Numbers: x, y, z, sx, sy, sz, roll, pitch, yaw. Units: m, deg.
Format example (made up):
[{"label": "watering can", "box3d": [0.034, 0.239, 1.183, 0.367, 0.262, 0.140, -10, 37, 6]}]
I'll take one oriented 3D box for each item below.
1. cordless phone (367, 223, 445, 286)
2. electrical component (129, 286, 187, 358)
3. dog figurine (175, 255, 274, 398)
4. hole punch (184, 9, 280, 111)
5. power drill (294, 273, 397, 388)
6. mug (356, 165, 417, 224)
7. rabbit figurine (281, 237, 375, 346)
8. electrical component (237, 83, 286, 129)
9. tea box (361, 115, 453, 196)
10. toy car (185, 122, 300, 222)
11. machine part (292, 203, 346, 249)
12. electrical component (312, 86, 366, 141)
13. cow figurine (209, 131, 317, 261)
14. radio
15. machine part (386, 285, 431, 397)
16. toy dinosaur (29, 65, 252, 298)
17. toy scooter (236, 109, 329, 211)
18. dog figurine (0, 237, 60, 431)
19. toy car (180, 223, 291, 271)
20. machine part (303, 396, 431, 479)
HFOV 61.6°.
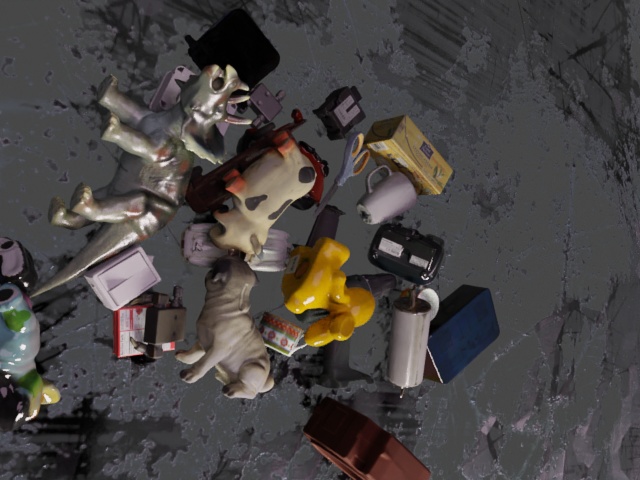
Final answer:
[{"label": "cordless phone", "box3d": [0.190, 0.007, 1.114, 0.184, 0.147, 0.088, -42, 152, -61]}, {"label": "electrical component", "box3d": [-0.239, 0.120, 0.794, 0.078, 0.045, 0.102, -6, 99, -64]}, {"label": "dog figurine", "box3d": [-0.119, 0.134, 0.840, 0.172, 0.121, 0.190, 26, 92, -34]}, {"label": "hole punch", "box3d": [-0.142, -0.302, 0.878, 0.116, 0.092, 0.142, -40, 119, 4]}, {"label": "power drill", "box3d": [0.061, 0.170, 1.023, 0.232, 0.086, 0.207, -1, 95, -34]}, {"label": "mug", "box3d": [0.123, -0.086, 1.063, 0.107, 0.081, 0.109, -35, 115, -20]}, {"label": "rabbit figurine", "box3d": [0.027, 0.097, 0.907, 0.173, 0.122, 0.162, 34, 49, -31]}, {"label": "electrical component", "box3d": [-0.100, -0.239, 0.935, 0.063, 0.021, 0.094, 48, 65, -25]}, {"label": "tea box", "box3d": [0.177, -0.166, 1.088, 0.169, 0.098, 0.068, 41, 69, -30]}, {"label": "toy car", "box3d": [-0.125, -0.110, 0.860, 0.202, 0.053, 0.089, -31, 101, -2]}, {"label": "machine part", "box3d": [-0.002, -0.003, 1.000, 0.084, 0.039, 0.139, 29, 76, -27]}, {"label": "electrical component", "box3d": [0.049, -0.251, 1.027, 0.119, 0.048, 0.074, -43, 115, -25]}, {"label": "cow figurine", "box3d": [-0.089, -0.058, 0.822, 0.195, 0.086, 0.127, -40, 114, 0]}, {"label": "radio", "box3d": [0.300, 0.208, 1.198, 0.229, 0.073, 0.131, -30, 109, -30]}, {"label": "machine part", "box3d": [0.178, 0.204, 1.083, 0.079, 0.079, 0.243, -12, 113, -35]}, {"label": "toy dinosaur", "box3d": [-0.246, -0.082, 0.758, 0.192, 0.131, 0.404, 19, 109, -39]}, {"label": "toy scooter", "box3d": [-0.047, -0.149, 0.943, 0.183, 0.075, 0.135, 43, 71, -24]}, {"label": "dog figurine", "box3d": [-0.402, 0.128, 0.681, 0.108, 0.192, 0.219, -11, 128, -18]}, {"label": "toy car", "box3d": [-0.133, 0.013, 0.895, 0.201, 0.056, 0.073, 5, 88, -35]}, {"label": "machine part", "box3d": [0.079, 0.383, 0.963, 0.201, 0.201, 0.087, 47, 68, -27]}]
